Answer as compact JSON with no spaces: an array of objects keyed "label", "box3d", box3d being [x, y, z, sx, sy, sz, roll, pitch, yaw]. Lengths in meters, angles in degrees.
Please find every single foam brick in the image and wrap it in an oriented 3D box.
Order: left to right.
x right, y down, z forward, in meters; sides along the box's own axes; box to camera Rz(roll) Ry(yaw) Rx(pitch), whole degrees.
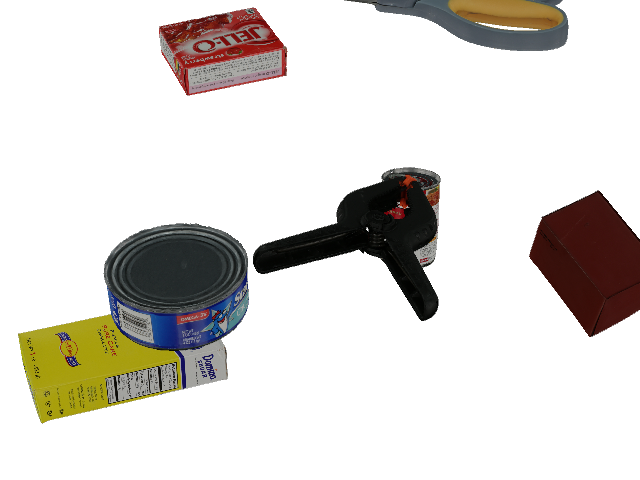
[{"label":"foam brick","box3d":[0.192,0.016,0.746,0.051,0.078,0.053,-23,-30,-15]}]

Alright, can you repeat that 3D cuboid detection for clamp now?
[{"label":"clamp","box3d":[0.058,0.000,0.965,0.165,0.036,0.209,20,34,21]}]

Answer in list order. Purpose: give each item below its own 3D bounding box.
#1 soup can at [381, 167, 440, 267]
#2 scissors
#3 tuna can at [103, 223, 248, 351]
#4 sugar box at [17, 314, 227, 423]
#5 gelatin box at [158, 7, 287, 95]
[{"label":"soup can","box3d":[0.103,-0.026,1.245,0.068,0.102,0.068,0,24,0]},{"label":"scissors","box3d":[0.059,-0.153,0.645,0.202,0.016,0.096,20,44,25]},{"label":"tuna can","box3d":[-0.086,0.027,0.644,0.086,0.034,0.086,0,36,0]},{"label":"sugar box","box3d":[-0.183,0.107,0.991,0.176,0.048,0.093,-14,35,-17]},{"label":"gelatin box","box3d":[-0.081,-0.158,0.881,0.089,0.030,0.073,-15,43,-16]}]
